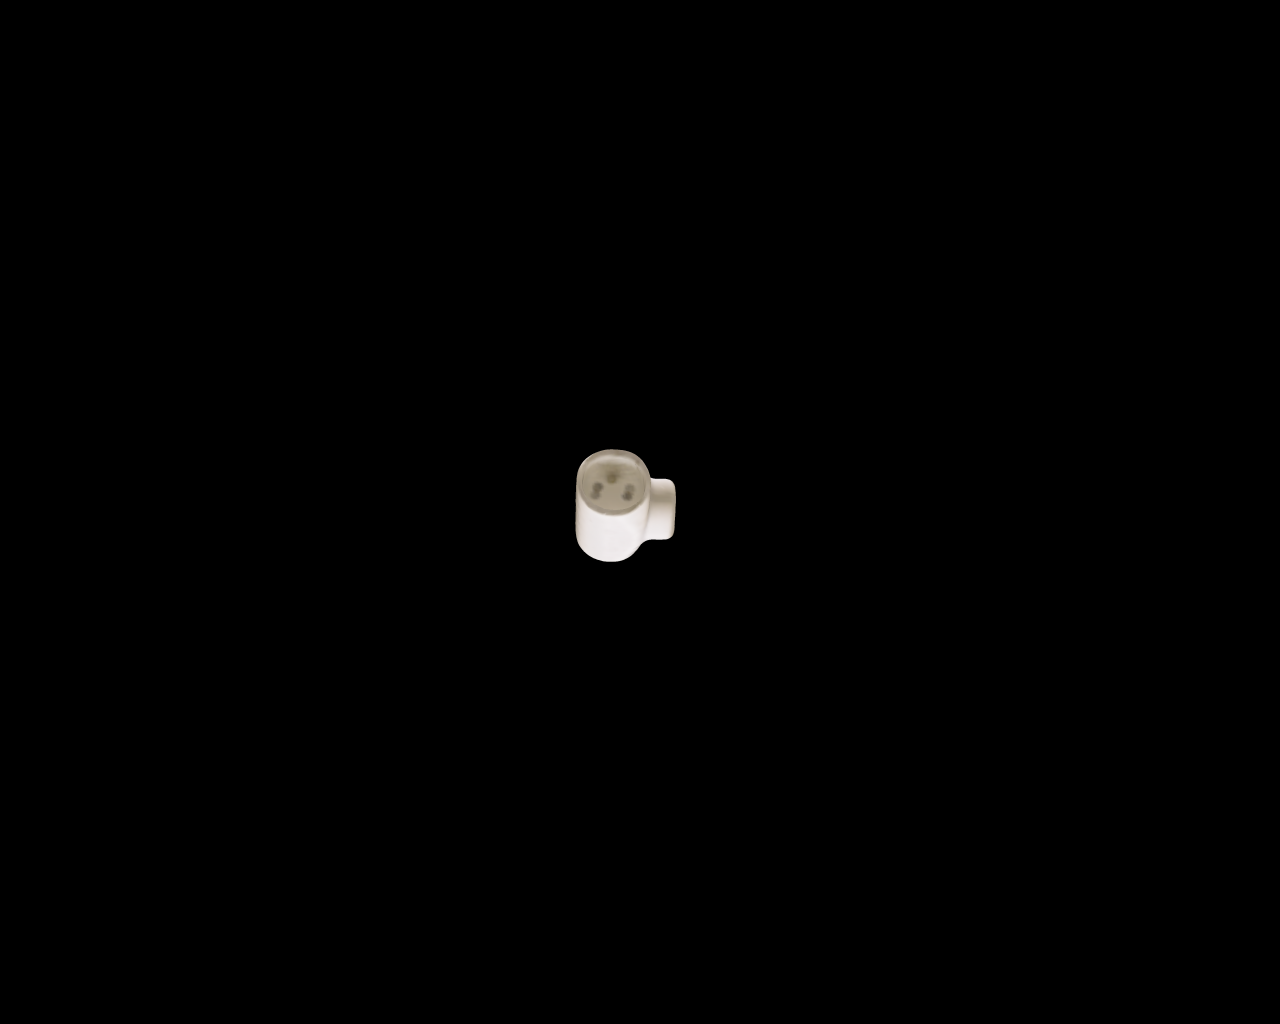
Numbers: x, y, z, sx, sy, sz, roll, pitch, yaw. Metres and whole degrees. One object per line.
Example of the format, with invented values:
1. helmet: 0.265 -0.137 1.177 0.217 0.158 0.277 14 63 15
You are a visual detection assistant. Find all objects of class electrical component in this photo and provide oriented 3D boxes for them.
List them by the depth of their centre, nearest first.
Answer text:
1. electrical component: 0.001 -0.003 0.650 0.079 0.044 0.077 1 -23 -3
